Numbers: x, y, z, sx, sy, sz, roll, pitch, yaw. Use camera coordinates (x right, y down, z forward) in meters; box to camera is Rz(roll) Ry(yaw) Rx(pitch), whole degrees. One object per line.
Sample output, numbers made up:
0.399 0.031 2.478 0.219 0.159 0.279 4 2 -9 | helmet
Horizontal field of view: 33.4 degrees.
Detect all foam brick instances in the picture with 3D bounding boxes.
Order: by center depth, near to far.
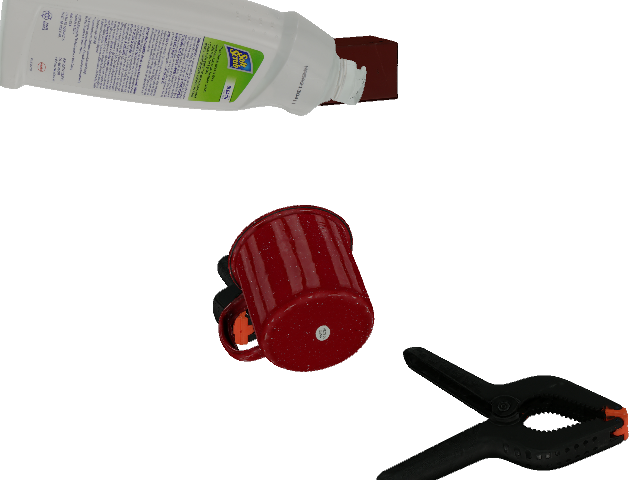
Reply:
0.023 -0.150 0.938 0.078 0.051 0.053 -8 20 -23 | foam brick

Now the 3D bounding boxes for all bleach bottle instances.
-0.094 -0.131 0.753 0.250 0.068 0.103 12 -40 -12 | bleach bottle

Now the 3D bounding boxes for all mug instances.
-0.021 0.042 0.744 0.117 0.081 0.093 -31 -45 11 | mug

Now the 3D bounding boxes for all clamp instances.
0.151 0.161 0.909 0.210 0.036 0.164 4 41 22 | clamp
-0.067 0.052 1.043 0.120 0.039 0.171 0 17 19 | clamp
